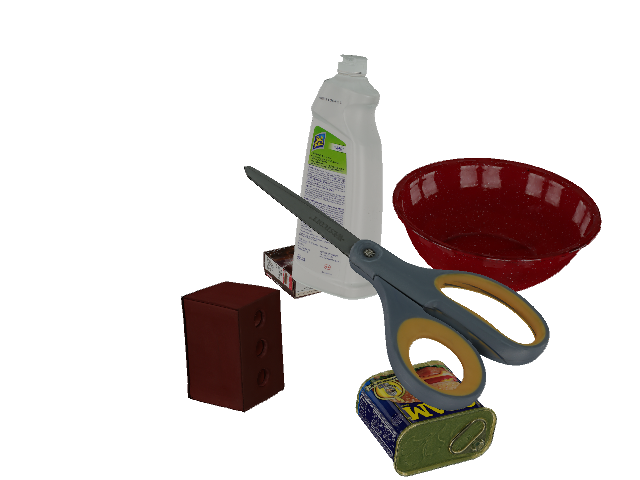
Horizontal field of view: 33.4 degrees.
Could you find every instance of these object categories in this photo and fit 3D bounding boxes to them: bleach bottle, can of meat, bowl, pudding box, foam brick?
[{"bbox_3d":[0.028,-0.070,1.145,0.103,0.251,0.067,17,18,38],"label":"bleach bottle"},{"bbox_3d":[0.093,0.158,0.967,0.102,0.057,0.084,-9,32,-24],"label":"can of meat"},{"bbox_3d":[0.134,-0.006,0.841,0.162,0.055,0.162,2,31,-1],"label":"bowl"},{"bbox_3d":[-0.009,0.036,1.451,0.113,0.039,0.090,-15,27,-26],"label":"pudding box"},{"bbox_3d":[-0.062,0.074,0.762,0.051,0.078,0.052,7,17,33],"label":"foam brick"}]

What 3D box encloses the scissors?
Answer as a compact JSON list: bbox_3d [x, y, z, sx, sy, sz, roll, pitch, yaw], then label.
[{"bbox_3d":[0.024,0.026,0.582,0.202,0.016,0.096,24,51,14],"label":"scissors"}]
